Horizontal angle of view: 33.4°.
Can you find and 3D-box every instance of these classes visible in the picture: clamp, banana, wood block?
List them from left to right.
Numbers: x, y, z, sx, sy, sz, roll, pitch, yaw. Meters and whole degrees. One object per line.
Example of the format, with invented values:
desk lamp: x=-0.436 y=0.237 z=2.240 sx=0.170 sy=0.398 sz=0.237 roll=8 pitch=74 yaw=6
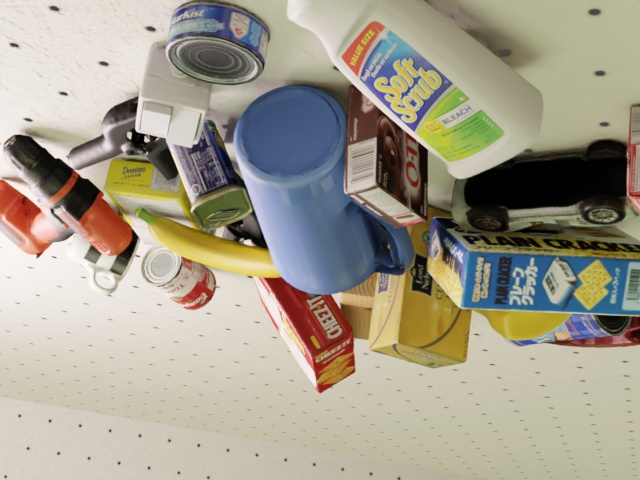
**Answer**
clamp: x=-0.181 y=-0.103 z=1.107 sx=0.120 sy=0.039 sz=0.172 roll=2 pitch=163 yaw=-30
banana: x=-0.117 y=0.012 z=1.217 sx=0.198 sy=0.037 sz=0.069 roll=17 pitch=172 yaw=11
clamp: x=-0.092 y=-0.021 z=1.246 sx=0.165 sy=0.036 sz=0.210 roll=20 pitch=153 yaw=41
wood block: x=0.077 y=0.064 z=1.387 sx=0.091 sy=0.090 sz=0.206 roll=7 pitch=161 yaw=5

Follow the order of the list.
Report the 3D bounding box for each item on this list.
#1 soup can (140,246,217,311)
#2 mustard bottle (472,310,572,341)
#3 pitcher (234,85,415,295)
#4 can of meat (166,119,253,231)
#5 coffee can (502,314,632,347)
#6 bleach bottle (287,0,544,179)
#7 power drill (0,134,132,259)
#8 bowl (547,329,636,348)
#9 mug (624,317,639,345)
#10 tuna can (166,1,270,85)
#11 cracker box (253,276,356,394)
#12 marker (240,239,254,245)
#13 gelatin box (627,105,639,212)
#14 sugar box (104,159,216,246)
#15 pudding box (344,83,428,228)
soup can: x=-0.198 y=0.051 z=1.497 sx=0.069 sy=0.068 sz=0.102 roll=-1 pitch=158 yaw=24
mustard bottle: x=0.209 y=0.052 z=1.260 sx=0.096 sy=0.058 sz=0.192 roll=-23 pitch=-155 yaw=-14
pitcher: x=0.001 y=-0.044 z=1.060 sx=0.149 sy=0.145 sz=0.243 roll=-16 pitch=154 yaw=2
can of meat: x=-0.112 y=-0.066 z=1.080 sx=0.057 sy=0.084 sz=0.102 roll=-22 pitch=166 yaw=-3
coffee can: x=0.295 y=0.074 z=1.304 sx=0.102 sy=0.103 sz=0.141 roll=24 pitch=155 yaw=-38
bleach bottle: x=0.058 y=-0.143 z=0.831 sx=0.250 sy=0.068 sz=0.103 roll=31 pitch=144 yaw=-29
power drill: x=-0.331 y=-0.045 z=1.260 sx=0.188 sy=0.057 sz=0.184 roll=-6 pitch=134 yaw=49
bowl: x=0.363 y=0.104 z=1.416 sx=0.162 sy=0.055 sz=0.162 roll=4 pitch=166 yaw=1
mug: x=0.429 y=0.086 z=1.313 sx=0.093 sy=0.081 sz=0.117 roll=-8 pitch=155 yaw=38
tuna can: x=-0.086 y=-0.164 z=0.901 sx=0.086 sy=0.033 sz=0.086 roll=8 pitch=161 yaw=2
cracker box: x=-0.020 y=0.101 z=1.427 sx=0.072 sy=0.164 sz=0.214 roll=-30 pitch=161 yaw=-9
marker: x=-0.119 y=0.011 z=1.423 sx=0.020 sy=0.020 sz=0.121 roll=22 pitch=157 yaw=-33
gelatin box: x=0.294 y=-0.065 z=0.939 sx=0.030 sy=0.089 sz=0.073 roll=-5 pitch=157 yaw=31
sugar box: x=-0.186 y=-0.039 z=1.275 sx=0.093 sy=0.048 sz=0.176 roll=7 pitch=163 yaw=9
pudding box: x=0.062 y=-0.079 z=0.962 sx=0.039 sy=0.113 sz=0.089 roll=-11 pitch=153 yaw=35
